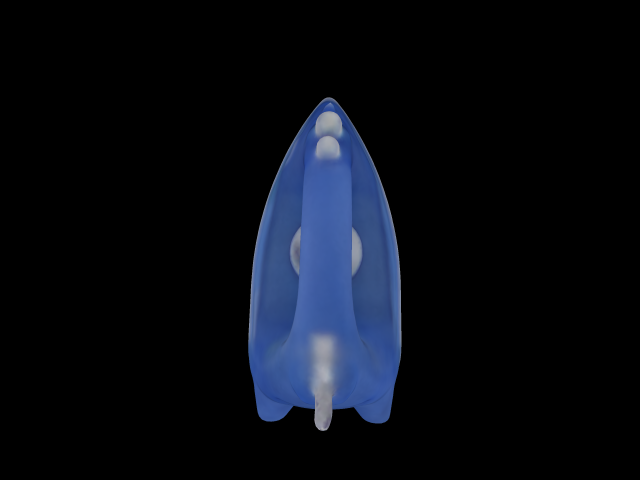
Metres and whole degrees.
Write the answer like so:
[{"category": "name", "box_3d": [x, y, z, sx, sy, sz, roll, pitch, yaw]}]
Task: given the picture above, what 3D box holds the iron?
[{"category": "iron", "box_3d": [0.004, 0.001, 0.400, 0.118, 0.141, 0.258, 0, 82, 0]}]
